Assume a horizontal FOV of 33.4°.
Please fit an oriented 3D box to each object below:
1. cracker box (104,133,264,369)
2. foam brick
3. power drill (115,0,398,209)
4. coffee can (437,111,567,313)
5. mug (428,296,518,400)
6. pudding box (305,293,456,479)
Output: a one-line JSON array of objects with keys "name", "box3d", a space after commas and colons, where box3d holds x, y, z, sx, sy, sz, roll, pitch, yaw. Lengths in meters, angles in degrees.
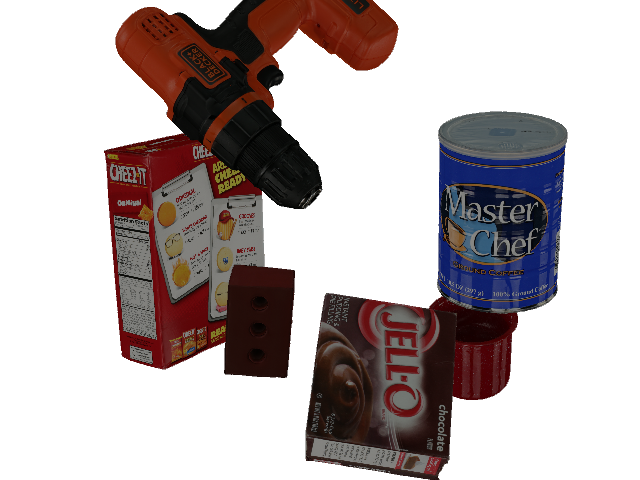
[{"name": "cracker box", "box3d": [-0.132, 0.002, 1.078, 0.072, 0.214, 0.163, 8, 18, 35]}, {"name": "foam brick", "box3d": [-0.049, 0.065, 0.865, 0.053, 0.078, 0.051, 3, 15, 0]}, {"name": "power drill", "box3d": [-0.027, -0.125, 0.779, 0.187, 0.184, 0.057, -39, -10, -37]}, {"name": "coffee can", "box3d": [0.148, -0.025, 0.884, 0.103, 0.140, 0.103, -2, 24, 1]}, {"name": "mug", "box3d": [0.163, 0.105, 1.117, 0.093, 0.081, 0.117, 15, 38, 27]}, {"name": "pudding box", "box3d": [0.040, 0.093, 0.691, 0.090, 0.113, 0.039, 8, -37, 1]}]
